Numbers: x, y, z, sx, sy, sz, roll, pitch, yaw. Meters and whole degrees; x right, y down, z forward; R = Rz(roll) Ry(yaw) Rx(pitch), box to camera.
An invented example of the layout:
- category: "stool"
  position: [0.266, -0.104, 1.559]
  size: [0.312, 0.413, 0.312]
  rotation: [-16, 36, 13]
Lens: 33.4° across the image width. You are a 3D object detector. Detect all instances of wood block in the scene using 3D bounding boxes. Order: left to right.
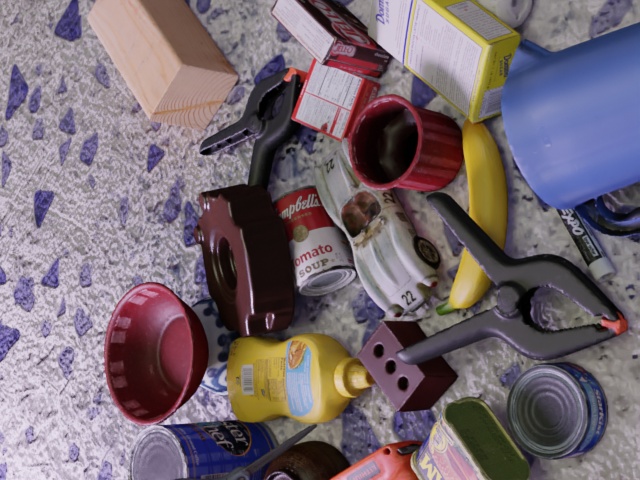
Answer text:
- category: "wood block"
  position: [-0.201, -0.242, 1.341]
  size: [0.090, 0.090, 0.206]
  rotation: [-53, -126, 27]

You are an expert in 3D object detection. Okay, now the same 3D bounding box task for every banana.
- category: "banana"
  position: [0.149, -0.019, 1.020]
  size: [0.070, 0.037, 0.198]
  rotation: [12, -86, 41]

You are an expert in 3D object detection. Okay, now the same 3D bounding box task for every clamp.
- category: "clamp"
  position: [-0.075, -0.132, 1.243]
  size: [0.120, 0.039, 0.171]
  rotation: [37, -74, 27]
- category: "clamp"
  position: [0.167, 0.063, 0.963]
  size: [0.210, 0.036, 0.164]
  rotation: [21, -80, 28]

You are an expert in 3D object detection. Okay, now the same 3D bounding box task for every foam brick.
- category: "foam brick"
  position: [0.086, 0.125, 1.056]
  size: [0.053, 0.051, 0.078]
  rotation: [-56, -128, 25]

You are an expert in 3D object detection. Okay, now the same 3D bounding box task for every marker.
- category: "marker"
  position: [0.228, -0.017, 0.957]
  size: [0.020, 0.020, 0.121]
  rotation: [-39, -119, 28]

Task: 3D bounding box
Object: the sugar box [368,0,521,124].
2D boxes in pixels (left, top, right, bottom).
- category: "sugar box"
  position: [0.117, -0.201, 1.043]
  size: [0.176, 0.048, 0.093]
  rotation: [51, -31, 36]

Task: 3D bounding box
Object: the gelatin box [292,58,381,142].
- category: "gelatin box"
  position: [0.017, -0.151, 1.166]
  size: [0.089, 0.030, 0.073]
  rotation: [30, -76, 42]

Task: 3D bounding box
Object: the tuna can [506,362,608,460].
- category: "tuna can"
  position: [0.209, 0.152, 0.948]
  size: [0.086, 0.033, 0.086]
  rotation: [-5, -98, 43]

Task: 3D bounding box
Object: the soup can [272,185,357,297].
- category: "soup can"
  position: [-0.008, 0.001, 1.147]
  size: [0.069, 0.068, 0.102]
  rotation: [-33, -116, 30]

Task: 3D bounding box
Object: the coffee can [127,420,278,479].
- category: "coffee can"
  position: [-0.127, 0.253, 1.185]
  size: [0.103, 0.140, 0.103]
  rotation: [-5, -98, 43]

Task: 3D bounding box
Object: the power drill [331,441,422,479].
- category: "power drill"
  position: [0.078, 0.306, 1.043]
  size: [0.185, 0.057, 0.188]
  rotation: [-39, -117, 30]

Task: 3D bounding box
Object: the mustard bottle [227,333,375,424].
- category: "mustard bottle"
  position: [-0.018, 0.149, 1.148]
  size: [0.192, 0.058, 0.096]
  rotation: [-8, -99, 43]

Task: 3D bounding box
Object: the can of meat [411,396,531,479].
- category: "can of meat"
  position: [0.138, 0.207, 0.975]
  size: [0.102, 0.057, 0.084]
  rotation: [56, -37, 32]

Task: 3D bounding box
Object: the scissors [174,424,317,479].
- category: "scissors"
  position: [-0.099, 0.241, 1.097]
  size: [0.202, 0.096, 0.016]
  rotation: [-45, -141, 1]

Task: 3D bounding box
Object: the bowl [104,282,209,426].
- category: "bowl"
  position: [-0.177, 0.129, 1.212]
  size: [0.162, 0.055, 0.162]
  rotation: [-6, -98, 43]

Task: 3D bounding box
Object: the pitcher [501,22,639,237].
- category: "pitcher"
  position: [0.283, -0.109, 0.853]
  size: [0.243, 0.149, 0.145]
  rotation: [-19, -124, 38]

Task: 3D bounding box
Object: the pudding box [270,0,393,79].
- category: "pudding box"
  position: [0.012, -0.221, 1.136]
  size: [0.114, 0.089, 0.039]
  rotation: [48, -61, 36]

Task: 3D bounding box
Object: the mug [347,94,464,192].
- category: "mug"
  position: [0.080, -0.093, 1.063]
  size: [0.117, 0.081, 0.093]
  rotation: [11, -87, 43]
